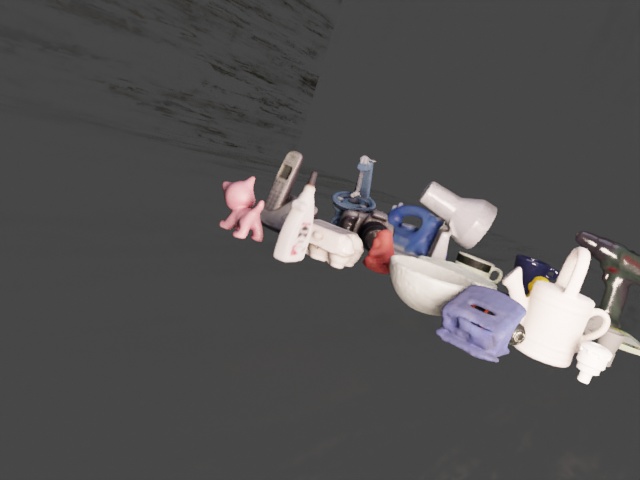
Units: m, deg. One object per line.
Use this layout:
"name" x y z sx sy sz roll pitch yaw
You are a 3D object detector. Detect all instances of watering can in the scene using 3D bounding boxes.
"watering can" 0.393 0.101 0.954 0.173 0.194 0.101 16 10 -9

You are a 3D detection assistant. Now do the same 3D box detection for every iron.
"iron" 0.238 -0.034 1.552 0.119 0.141 0.257 10 13 -38

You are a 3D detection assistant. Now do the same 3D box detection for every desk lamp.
"desk lamp" 0.292 -0.020 1.366 0.203 0.213 0.118 18 10 0

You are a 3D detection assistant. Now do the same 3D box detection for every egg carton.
"egg carton" 0.011 0.004 1.171 0.150 0.069 0.107 22 11 23

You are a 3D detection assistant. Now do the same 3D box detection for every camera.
"camera" 0.120 -0.025 1.422 0.143 0.101 0.137 17 10 -4

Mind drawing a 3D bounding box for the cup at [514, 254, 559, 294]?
"cup" 0.566 0.101 1.526 0.117 0.095 0.092 23 12 29

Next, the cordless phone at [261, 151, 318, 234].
"cordless phone" -0.061 -0.103 1.288 0.147 0.185 0.094 26 13 39

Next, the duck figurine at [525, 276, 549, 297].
"duck figurine" 0.487 0.124 1.292 0.077 0.086 0.105 22 11 22

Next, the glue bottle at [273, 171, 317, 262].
"glue bottle" -0.035 -0.045 1.059 0.037 0.173 0.078 22 11 22

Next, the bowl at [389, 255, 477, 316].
"bowl" 0.193 0.088 1.019 0.167 0.075 0.167 17 10 -3

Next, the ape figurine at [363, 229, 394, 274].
"ape figurine" 0.129 0.021 1.219 0.075 0.092 0.078 24 12 33

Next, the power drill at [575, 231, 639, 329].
"power drill" 0.731 0.107 1.451 0.229 0.208 0.076 20 11 13

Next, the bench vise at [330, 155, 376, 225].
"bench vise" 0.101 -0.127 1.592 0.121 0.220 0.207 18 10 3

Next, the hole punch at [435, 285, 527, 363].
"hole punch" 0.248 0.124 0.878 0.108 0.091 0.101 25 13 35

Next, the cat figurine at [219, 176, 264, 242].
"cat figurine" -0.153 -0.071 1.156 0.067 0.118 0.127 8 14 -41
